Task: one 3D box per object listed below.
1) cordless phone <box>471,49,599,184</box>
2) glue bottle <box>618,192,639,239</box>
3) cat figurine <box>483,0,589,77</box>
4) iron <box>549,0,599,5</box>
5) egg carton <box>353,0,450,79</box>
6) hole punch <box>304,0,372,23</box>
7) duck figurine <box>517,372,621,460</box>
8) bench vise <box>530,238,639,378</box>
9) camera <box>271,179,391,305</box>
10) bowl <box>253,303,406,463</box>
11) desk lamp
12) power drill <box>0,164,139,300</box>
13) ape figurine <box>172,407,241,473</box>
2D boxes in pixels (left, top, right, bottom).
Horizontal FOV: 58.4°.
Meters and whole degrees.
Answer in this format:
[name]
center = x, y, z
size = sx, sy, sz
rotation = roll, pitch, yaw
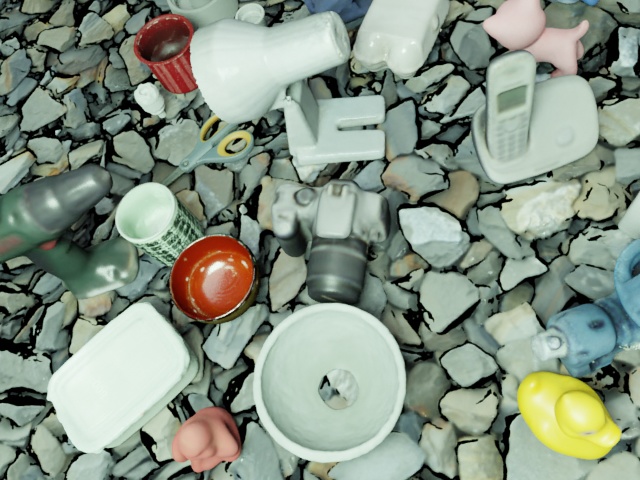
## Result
[cordless phone]
center = 0.249, -0.153, 0.652
size = 0.147, 0.185, 0.094
rotation = -21, 65, 3
[glue bottle]
center = 0.364, -0.063, 0.597
size = 0.037, 0.173, 0.078
rotation = 37, 80, 23
[cat figurine]
center = 0.275, -0.266, 0.731
size = 0.127, 0.118, 0.067
rotation = 14, 72, 18
[iron]
center = 0.320, -0.445, 0.782
size = 0.118, 0.142, 0.257
rotation = -36, 65, -4
[egg carton]
center = 0.116, -0.301, 0.807
size = 0.107, 0.069, 0.150
rotation = 18, 73, 19
[hole punch]
center = 0.021, -0.381, 0.849
size = 0.101, 0.091, 0.108
rotation = -21, 65, 3
[duck figurine]
center = 0.250, 0.171, 0.572
size = 0.104, 0.086, 0.077
rotation = 38, 80, 23
[bench vise]
center = 0.310, 0.066, 0.529
size = 0.207, 0.220, 0.121
rotation = -39, 65, -5
[camera]
center = 0.006, 0.002, 0.687
size = 0.143, 0.101, 0.137
rotation = 4, 69, 14
[bowl]
center = 0.015, 0.159, 0.635
size = 0.167, 0.075, 0.167
rotation = -4, 67, 11
[desk lamp]
center = -0.029, -0.190, 0.713
size = 0.203, 0.214, 0.118
rotation = -3, 67, 11
[power drill]
center = -0.314, -0.001, 0.699
size = 0.229, 0.209, 0.075
rotation = -20, 65, 4
[ape figurine]
center = -0.129, 0.221, 0.631
size = 0.077, 0.092, 0.076
rotation = 13, 71, 17
